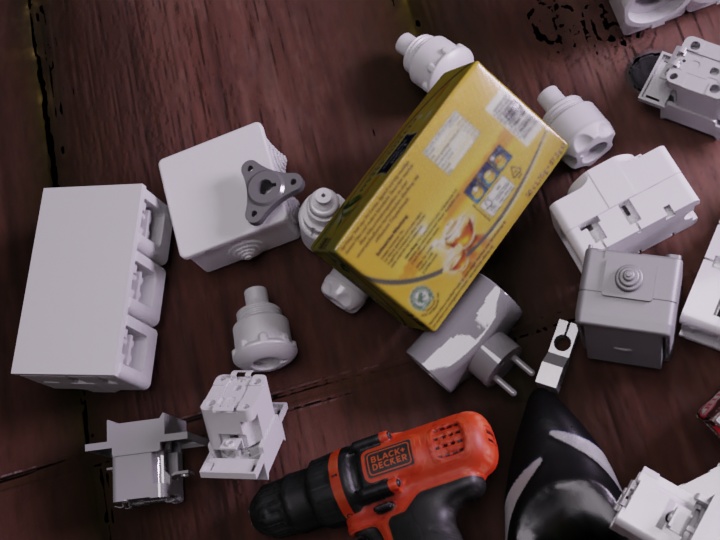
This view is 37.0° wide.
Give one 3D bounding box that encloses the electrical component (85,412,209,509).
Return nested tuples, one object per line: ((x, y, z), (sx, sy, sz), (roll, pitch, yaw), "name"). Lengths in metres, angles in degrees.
((-0.157, 0.142, 0.794), (0.081, 0.042, 0.063), (-9, 71, 13), "electrical component")

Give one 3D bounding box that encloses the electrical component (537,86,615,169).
((0.155, -0.109, 0.794), (0.043, 0.043, 0.062), (-34, 65, 2), "electrical component")

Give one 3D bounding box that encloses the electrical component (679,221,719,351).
((0.258, 0.009, 0.721), (0.056, 0.050, 0.089), (21, 79, 22), "electrical component")

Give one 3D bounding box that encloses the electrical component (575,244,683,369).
((0.178, 0.025, 0.712), (0.062, 0.096, 0.061), (8, 76, 18), "electrical component")

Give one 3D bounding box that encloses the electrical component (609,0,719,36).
((0.256, -0.237, 0.785), (0.150, 0.089, 0.061), (-19, 68, 8), "electrical component")

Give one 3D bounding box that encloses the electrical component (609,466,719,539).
((0.182, 0.148, 0.629), (0.064, 0.081, 0.042), (28, 77, 15), "electrical component")

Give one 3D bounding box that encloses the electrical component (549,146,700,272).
((0.184, -0.043, 0.759), (0.089, 0.050, 0.055), (-28, 68, 5), "electrical component")

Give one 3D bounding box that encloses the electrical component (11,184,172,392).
((-0.204, 0.015, 0.838), (0.089, 0.061, 0.150), (-1, 72, 18), "electrical component")

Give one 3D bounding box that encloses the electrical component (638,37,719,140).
((0.245, -0.131, 0.766), (0.081, 0.064, 0.042), (25, 79, 22), "electrical component")

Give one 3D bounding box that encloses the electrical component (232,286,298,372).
((-0.074, 0.042, 0.805), (0.048, 0.048, 0.062), (-17, 61, 9), "electrical component")

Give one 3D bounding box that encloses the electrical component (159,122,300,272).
((-0.101, -0.055, 0.842), (0.100, 0.048, 0.099), (-20, 68, 8), "electrical component")

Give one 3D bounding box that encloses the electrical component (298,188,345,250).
((-0.026, -0.040, 0.805), (0.040, 0.078, 0.040), (0, 70, 0), "electrical component")

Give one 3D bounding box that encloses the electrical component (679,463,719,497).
((0.228, 0.160, 0.682), (0.081, 0.042, 0.063), (-27, 65, 5), "electrical component")

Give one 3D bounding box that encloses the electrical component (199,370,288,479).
((-0.084, 0.110, 0.766), (0.042, 0.063, 0.081), (-2, 30, 15), "electrical component")

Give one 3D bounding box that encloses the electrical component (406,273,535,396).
((0.086, 0.055, 0.756), (0.079, 0.043, 0.077), (41, 86, 23), "electrical component")

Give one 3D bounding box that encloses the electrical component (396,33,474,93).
((0.055, -0.163, 0.841), (0.048, 0.048, 0.062), (-47, 60, -4), "electrical component")

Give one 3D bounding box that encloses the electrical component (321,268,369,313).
((0.000, 0.000, 0.804), (0.035, 0.035, 0.061), (32, 80, 22), "electrical component")
